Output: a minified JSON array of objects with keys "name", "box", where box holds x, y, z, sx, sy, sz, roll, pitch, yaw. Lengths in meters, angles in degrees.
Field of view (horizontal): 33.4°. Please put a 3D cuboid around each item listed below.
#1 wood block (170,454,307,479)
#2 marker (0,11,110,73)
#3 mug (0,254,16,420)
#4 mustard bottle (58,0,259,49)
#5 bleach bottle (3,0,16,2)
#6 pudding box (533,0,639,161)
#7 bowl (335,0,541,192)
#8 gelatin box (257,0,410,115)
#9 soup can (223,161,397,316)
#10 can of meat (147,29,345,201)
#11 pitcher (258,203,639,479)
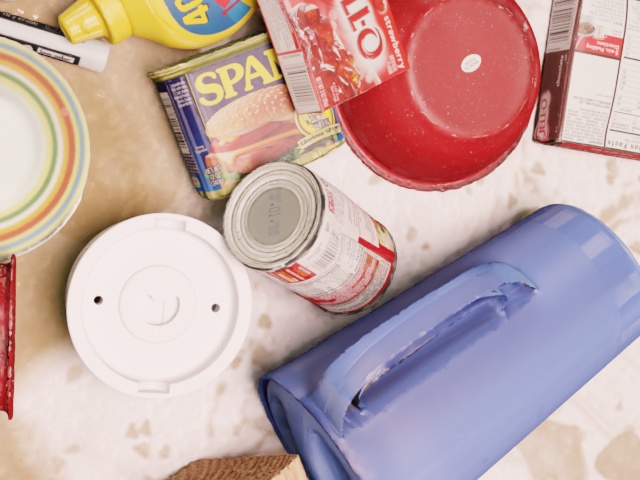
[{"name":"wood block","box":[-0.035,0.244,0.648,0.090,0.091,0.206,-33,108,-52]},{"name":"marker","box":[-0.183,-0.124,0.621,0.121,0.020,0.020,15,89,-20]},{"name":"mug","box":[-0.207,0.055,0.577,0.081,0.117,0.093,1,98,-15]},{"name":"mustard bottle","box":[-0.069,-0.170,0.637,0.191,0.058,0.096,-32,121,-14]},{"name":"bleach bottle","box":[-0.130,-0.178,0.512,0.068,0.251,0.102,45,78,-17]},{"name":"pudding box","box":[0.205,-0.116,0.753,0.090,0.039,0.113,8,93,-21]},{"name":"bowl","box":[0.087,-0.112,0.702,0.161,0.055,0.162,-1,94,-20]},{"name":"gelatin box","box":[0.007,-0.128,0.625,0.073,0.030,0.089,-30,110,-31]},{"name":"soup can","box":[-0.004,0.001,0.644,0.102,0.069,0.068,33,81,-56]},{"name":"can of meat","box":[-0.043,-0.081,0.656,0.102,0.058,0.084,-24,104,-17]},{"name":"pitcher","box":[0.091,0.074,0.673,0.242,0.149,0.145,-33,104,-18]}]
